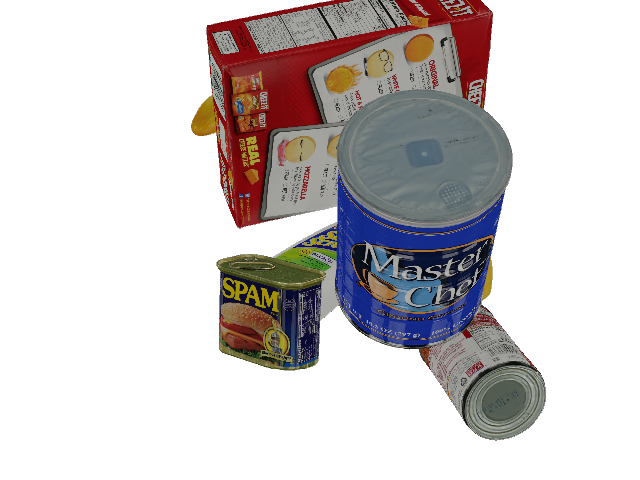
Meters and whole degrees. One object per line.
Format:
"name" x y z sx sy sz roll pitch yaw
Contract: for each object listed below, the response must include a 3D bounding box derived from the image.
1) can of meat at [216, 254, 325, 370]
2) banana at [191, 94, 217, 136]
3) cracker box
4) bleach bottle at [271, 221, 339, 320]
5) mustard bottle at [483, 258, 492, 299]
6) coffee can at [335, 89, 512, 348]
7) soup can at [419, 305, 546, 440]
"can of meat" -0.046 0.065 0.963 0.102 0.084 0.057 13 18 37
"banana" -0.050 -0.143 1.101 0.197 0.037 0.070 -8 48 -29
"cracker box" 0.021 -0.110 0.858 0.213 0.164 0.072 -14 46 -12
"bleach bottle" 0.022 0.017 1.311 0.103 0.068 0.250 19 35 29
"mustard bottle" 0.142 -0.024 1.133 0.096 0.192 0.058 -10 24 -26
"coffee can" 0.061 -0.010 0.677 0.103 0.103 0.140 0 -36 0
"soup can" 0.124 0.099 0.827 0.068 0.068 0.102 0 23 -15
